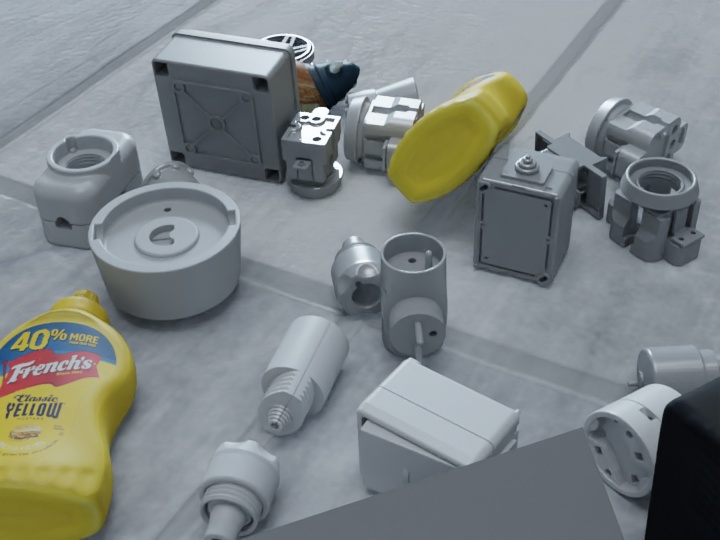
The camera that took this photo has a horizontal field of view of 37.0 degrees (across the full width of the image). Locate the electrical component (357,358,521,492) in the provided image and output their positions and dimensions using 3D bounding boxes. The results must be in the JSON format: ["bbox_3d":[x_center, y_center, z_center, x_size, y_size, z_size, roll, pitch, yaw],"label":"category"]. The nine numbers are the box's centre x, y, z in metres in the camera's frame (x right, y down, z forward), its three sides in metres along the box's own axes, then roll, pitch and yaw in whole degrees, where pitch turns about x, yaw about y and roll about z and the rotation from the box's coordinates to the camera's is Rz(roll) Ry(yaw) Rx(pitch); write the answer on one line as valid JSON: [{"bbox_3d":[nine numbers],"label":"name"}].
[{"bbox_3d":[0.049,0.107,0.628,0.096,0.061,0.061,24,46,29],"label":"electrical component"}]

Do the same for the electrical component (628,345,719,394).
[{"bbox_3d":[0.213,0.068,0.685,0.078,0.040,0.040,-3,39,-1],"label":"electrical component"}]

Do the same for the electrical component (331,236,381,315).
[{"bbox_3d":[0.000,0.000,0.778,0.043,0.043,0.062,-7,37,-6],"label":"electrical component"}]

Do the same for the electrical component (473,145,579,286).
[{"bbox_3d":[0.123,-0.048,0.788,0.062,0.096,0.061,15,42,20],"label":"electrical component"}]

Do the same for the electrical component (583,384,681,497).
[{"bbox_3d":[0.169,0.099,0.638,0.047,0.055,0.055,-24,44,-29],"label":"electrical component"}]

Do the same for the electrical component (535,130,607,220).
[{"bbox_3d":[0.157,-0.072,0.859,0.064,0.042,0.081,-26,44,-21],"label":"electrical component"}]

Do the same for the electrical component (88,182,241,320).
[{"bbox_3d":[-0.138,-0.009,0.782,0.108,0.060,0.108,-2,39,1],"label":"electrical component"}]

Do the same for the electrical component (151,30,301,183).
[{"bbox_3d":[-0.108,-0.137,0.901,0.109,0.108,0.056,12,44,17],"label":"electrical component"}]

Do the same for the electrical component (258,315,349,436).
[{"bbox_3d":[-0.040,0.072,0.691,0.043,0.043,0.081,10,41,15],"label":"electrical component"}]

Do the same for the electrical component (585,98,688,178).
[{"bbox_3d":[0.224,-0.108,0.888,0.057,0.058,0.078,32,50,32],"label":"electrical component"}]

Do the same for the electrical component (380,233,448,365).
[{"bbox_3d":[0.037,0.029,0.712,0.043,0.077,0.079,-3,39,-1],"label":"electrical component"}]

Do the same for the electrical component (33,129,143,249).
[{"bbox_3d":[-0.217,-0.070,0.862,0.054,0.059,0.095,9,40,13],"label":"electrical component"}]

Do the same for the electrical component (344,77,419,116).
[{"bbox_3d":[0.019,-0.145,0.957,0.065,0.044,0.044,-9,39,-1],"label":"electrical component"}]

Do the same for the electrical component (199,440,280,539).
[{"bbox_3d":[-0.072,0.132,0.618,0.043,0.043,0.062,6,40,10],"label":"electrical component"}]

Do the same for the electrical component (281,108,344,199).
[{"bbox_3d":[-0.038,-0.093,0.883,0.048,0.055,0.066,8,40,14],"label":"electrical component"}]

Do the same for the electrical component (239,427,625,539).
[{"bbox_3d":[0.035,0.158,0.527,0.186,0.060,0.105,-15,77,-15],"label":"electrical component"}]

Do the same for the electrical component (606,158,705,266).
[{"bbox_3d":[0.224,-0.048,0.813,0.058,0.057,0.078,-25,44,-25],"label":"electrical component"}]

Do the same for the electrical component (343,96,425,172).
[{"bbox_3d":[0.019,-0.115,0.908,0.057,0.058,0.078,9,40,10],"label":"electrical component"}]

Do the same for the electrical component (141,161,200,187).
[{"bbox_3d":[-0.141,-0.053,0.851,0.048,0.048,0.062,-25,52,-26],"label":"electrical component"}]
